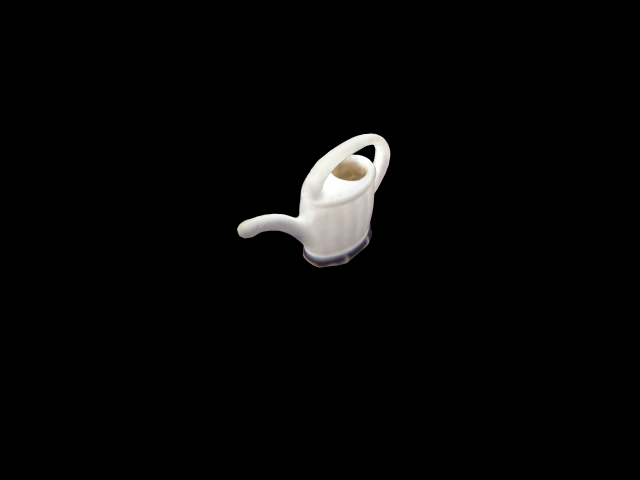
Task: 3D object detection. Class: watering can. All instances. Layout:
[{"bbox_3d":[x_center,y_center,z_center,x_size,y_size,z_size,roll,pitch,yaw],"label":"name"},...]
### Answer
[{"bbox_3d":[0.003,-0.043,0.850,0.105,0.219,0.353,31,52,29],"label":"watering can"}]
